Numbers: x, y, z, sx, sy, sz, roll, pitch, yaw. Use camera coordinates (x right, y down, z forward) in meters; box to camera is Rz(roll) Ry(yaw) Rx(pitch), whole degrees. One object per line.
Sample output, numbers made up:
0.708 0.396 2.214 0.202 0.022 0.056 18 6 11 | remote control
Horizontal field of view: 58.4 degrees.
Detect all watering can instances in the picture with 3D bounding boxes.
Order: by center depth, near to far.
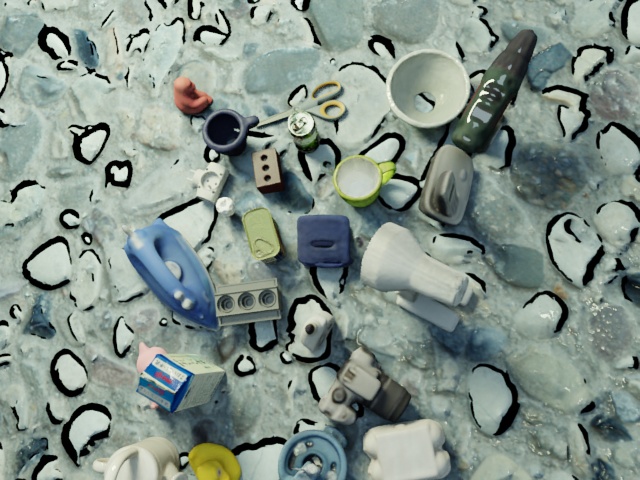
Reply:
-0.321 0.414 1.018 0.173 0.194 0.101 -15 78 3 | watering can

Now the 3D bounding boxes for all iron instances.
-0.287 0.071 1.108 0.118 0.141 0.258 -41 78 -3 | iron

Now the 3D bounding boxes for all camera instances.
0.087 0.287 1.049 0.136 0.101 0.143 32 84 11 | camera

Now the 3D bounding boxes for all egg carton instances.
0.156 0.386 1.039 0.150 0.069 0.107 -12 78 4 | egg carton

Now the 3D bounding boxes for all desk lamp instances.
0.179 0.068 1.024 0.203 0.213 0.118 27 83 10 | desk lamp

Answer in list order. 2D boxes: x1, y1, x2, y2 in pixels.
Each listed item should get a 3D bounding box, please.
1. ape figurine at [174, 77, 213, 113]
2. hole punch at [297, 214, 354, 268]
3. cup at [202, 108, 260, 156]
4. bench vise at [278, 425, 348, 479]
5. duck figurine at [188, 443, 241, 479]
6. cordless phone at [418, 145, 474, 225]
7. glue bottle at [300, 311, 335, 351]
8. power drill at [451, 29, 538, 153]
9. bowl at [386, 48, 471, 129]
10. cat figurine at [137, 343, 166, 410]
-0.278 -0.311 1.206 0.076 0.092 0.078 -24 77 1 | ape figurine
0.010 0.004 1.116 0.108 0.091 0.101 0 79 6 | hole punch
-0.173 -0.216 1.175 0.117 0.095 0.091 -22 78 2 | cup
-0.029 0.423 0.973 0.121 0.220 0.207 22 82 10 | bench vise
-0.203 0.424 1.060 0.104 0.086 0.077 31 84 11 | duck figurine
0.243 -0.115 1.067 0.094 0.185 0.148 12 81 8 | cordless phone
-0.010 0.164 1.045 0.037 0.173 0.078 31 84 11 | glue bottle
0.318 -0.254 1.074 0.075 0.208 0.230 30 83 11 | power drill
0.216 -0.295 1.161 0.167 0.075 0.167 -1 79 6 | bowl
-0.309 0.258 1.086 0.067 0.118 0.128 -4 79 5 | cat figurine
